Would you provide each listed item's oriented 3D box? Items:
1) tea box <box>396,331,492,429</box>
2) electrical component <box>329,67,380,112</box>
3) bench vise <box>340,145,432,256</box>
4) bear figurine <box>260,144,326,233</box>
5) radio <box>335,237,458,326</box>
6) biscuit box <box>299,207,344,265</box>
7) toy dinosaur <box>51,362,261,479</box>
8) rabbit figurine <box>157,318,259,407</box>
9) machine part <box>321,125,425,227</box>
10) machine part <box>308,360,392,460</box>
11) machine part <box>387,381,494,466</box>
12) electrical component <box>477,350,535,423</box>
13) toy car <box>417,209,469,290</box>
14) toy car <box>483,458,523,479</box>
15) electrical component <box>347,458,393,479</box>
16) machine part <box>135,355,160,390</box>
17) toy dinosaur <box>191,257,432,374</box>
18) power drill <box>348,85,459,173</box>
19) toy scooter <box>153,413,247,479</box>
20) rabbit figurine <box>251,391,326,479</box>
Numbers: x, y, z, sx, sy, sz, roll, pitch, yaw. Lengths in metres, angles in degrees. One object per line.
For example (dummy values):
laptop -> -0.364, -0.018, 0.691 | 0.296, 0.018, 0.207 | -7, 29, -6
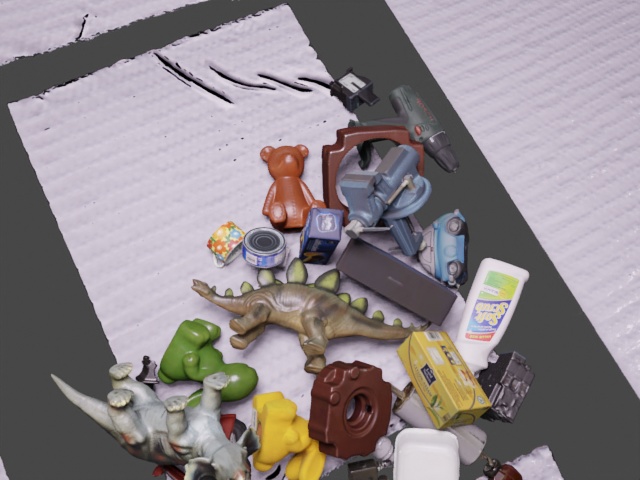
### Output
tea box -> 0.229, 0.257, 1.005 | 0.098, 0.068, 0.170 | 7, 42, -33
electrical component -> 0.085, -0.329, 1.208 | 0.075, 0.047, 0.119 | -42, 66, -17
bench vise -> 0.139, -0.049, 1.002 | 0.129, 0.240, 0.224 | -2, 46, 36
bear figurine -> -0.059, -0.118, 1.102 | 0.120, 0.132, 0.195 | -1, 79, -13
radio -> 0.146, 0.075, 1.060 | 0.230, 0.131, 0.073 | 30, 94, 1
biscuit box -> -0.002, -0.003, 1.032 | 0.063, 0.202, 0.059 | 6, 73, -6
toy dinosaur -> -0.258, 0.313, 0.885 | 0.405, 0.131, 0.192 | 4, 109, 25
rabbit figurine -> -0.201, 0.242, 0.976 | 0.170, 0.121, 0.159 | 29, 79, 5
machine part -> 0.106, -0.130, 1.101 | 0.201, 0.087, 0.200 | -6, 110, -10
machine part -> 0.058, 0.301, 0.958 | 0.179, 0.056, 0.179 | -1, 91, -41
machine part -> 0.227, 0.347, 1.023 | 0.243, 0.079, 0.079 | 35, 72, 4
electrical component -> 0.350, 0.280, 1.038 | 0.058, 0.115, 0.134 | 34, 70, -1
toy car -> 0.255, 0.021, 1.117 | 0.103, 0.109, 0.161 | 0, 75, 23
toy car -> 0.306, 0.504, 0.999 | 0.202, 0.053, 0.089 | -40, 85, -18
electrical component -> 0.085, 0.446, 0.981 | 0.102, 0.045, 0.078 | -2, 106, -10
machine part -> -0.319, 0.285, 0.978 | 0.039, 0.084, 0.138 | 8, 84, -33
toy dinosaur -> -0.010, 0.140, 1.015 | 0.471, 0.105, 0.198 | 19, 50, -7
power drill -> 0.178, -0.225, 1.189 | 0.207, 0.086, 0.232 | -21, 77, -8
toy scooter -> -0.216, 0.389, 0.956 | 0.135, 0.075, 0.184 | 19, 76, 1
rabbit figurine -> -0.033, 0.356, 0.971 | 0.173, 0.122, 0.162 | 4, 75, -26
